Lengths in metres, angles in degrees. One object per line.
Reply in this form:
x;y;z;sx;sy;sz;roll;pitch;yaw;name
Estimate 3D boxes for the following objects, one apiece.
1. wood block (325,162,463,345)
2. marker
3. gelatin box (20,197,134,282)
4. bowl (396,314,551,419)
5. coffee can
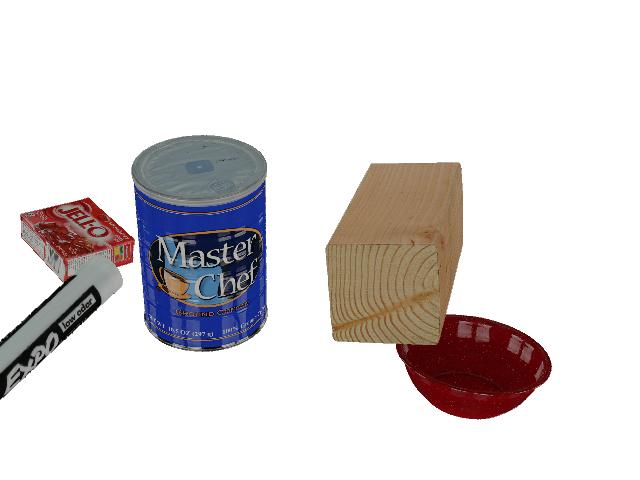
0.072;0.005;0.943;0.091;0.090;0.206;1;23;13;wood block
-0.127;0.048;0.442;0.020;0.020;0.121;0;35;40;marker
-0.227;-0.003;0.994;0.073;0.030;0.089;-17;40;-36;gelatin box
0.156;0.139;1.115;0.162;0.055;0.162;4;25;-2;bowl
-0.093;0.002;0.845;0.103;0.140;0.103;1;32;-1;coffee can
